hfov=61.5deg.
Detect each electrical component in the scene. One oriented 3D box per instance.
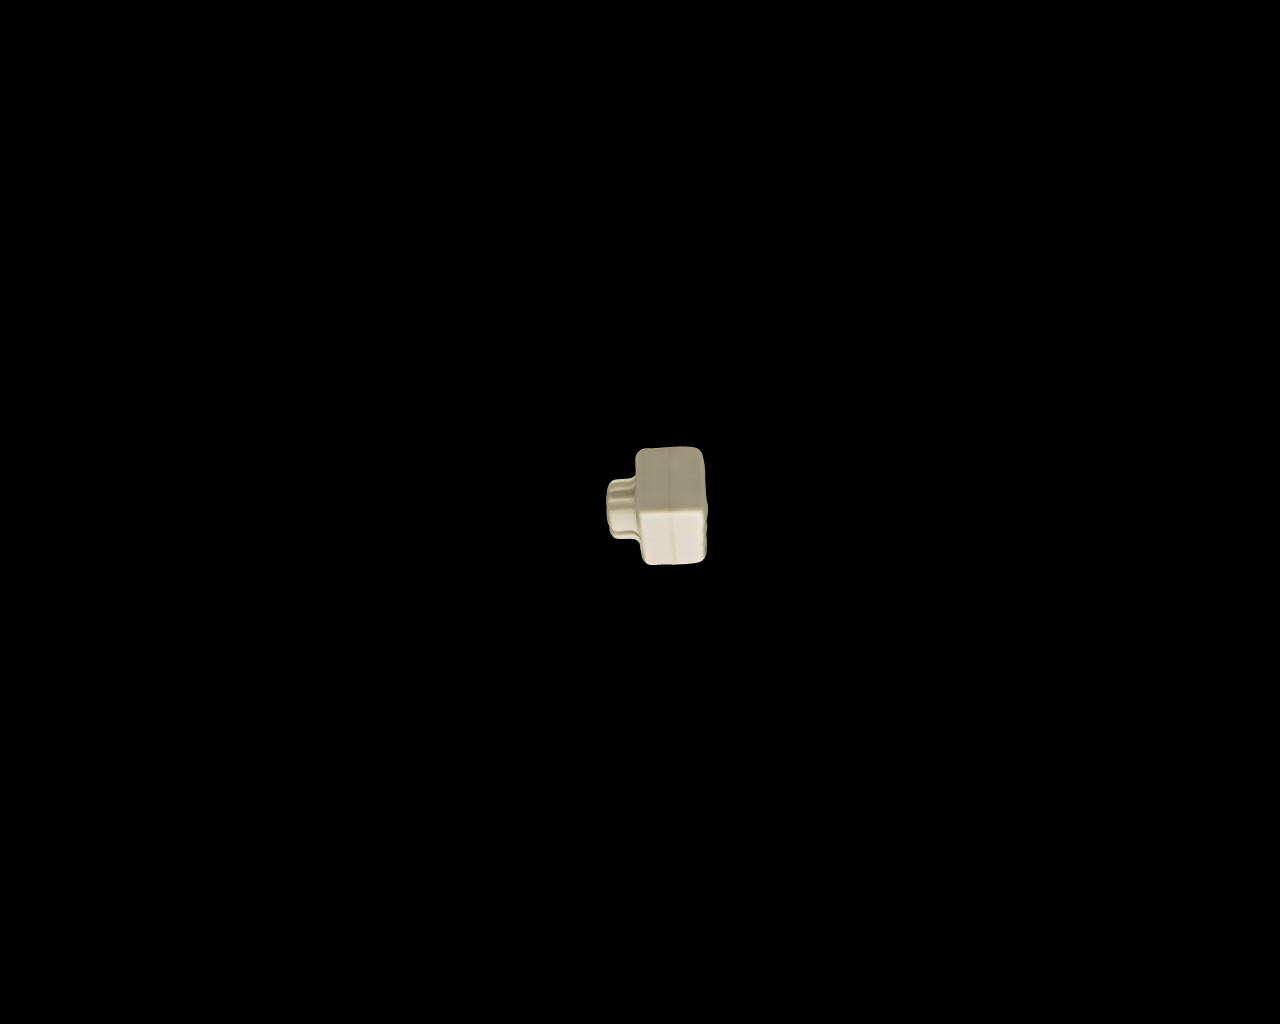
[{"bbox_3d":[0.001,-0.003,0.650,0.077,0.047,0.065,-2,-31,3],"label":"electrical component"}]
